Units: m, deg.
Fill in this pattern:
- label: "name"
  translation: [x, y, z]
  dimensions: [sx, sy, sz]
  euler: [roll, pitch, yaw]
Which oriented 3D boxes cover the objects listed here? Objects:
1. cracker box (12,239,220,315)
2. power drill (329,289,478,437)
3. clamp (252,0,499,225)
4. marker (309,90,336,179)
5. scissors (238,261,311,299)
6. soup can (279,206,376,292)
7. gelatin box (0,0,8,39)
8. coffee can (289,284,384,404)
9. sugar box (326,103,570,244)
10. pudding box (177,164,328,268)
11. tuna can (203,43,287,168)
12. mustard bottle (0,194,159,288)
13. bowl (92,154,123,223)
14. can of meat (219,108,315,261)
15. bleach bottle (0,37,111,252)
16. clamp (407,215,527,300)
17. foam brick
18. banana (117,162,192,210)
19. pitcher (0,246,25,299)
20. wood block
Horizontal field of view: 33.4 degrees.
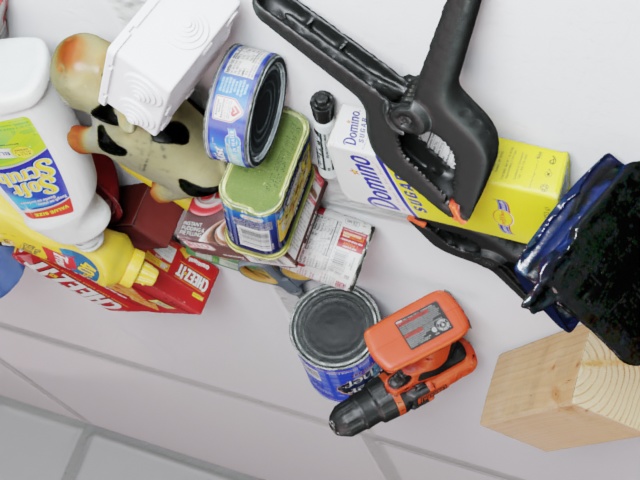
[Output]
- label: "cracker box"
  translation: [-0.251, 0.028, 1.293]
  dimensions: [0.164, 0.072, 0.214]
  euler: [35, 156, -34]
- label: "power drill"
  translation: [0.088, 0.136, 1.139]
  dimensions: [0.057, 0.184, 0.187]
  euler: [56, 169, 23]
- label: "clamp"
  translation: [0.067, -0.092, 0.685]
  dimensions: [0.165, 0.036, 0.210]
  euler: [-1, 136, 44]
- label: "marker"
  translation: [0.005, -0.083, 0.843]
  dimensions: [0.020, 0.020, 0.121]
  euler: [17, 160, 10]
- label: "scissors"
  translation: [-0.016, 0.049, 1.198]
  dimensions: [0.096, 0.016, 0.201]
  euler: [-9, 158, 29]
- label: "soup can"
  translation: [-0.007, 0.001, 0.997]
  dimensions: [0.102, 0.068, 0.068]
  euler: [20, 160, 2]
- label: "gelatin box"
  translation: [-0.286, -0.184, 0.844]
  dimensions: [0.073, 0.030, 0.089]
  euler: [24, 157, -9]
- label: "coffee can"
  translation: [0.025, 0.121, 1.222]
  dimensions: [0.103, 0.102, 0.140]
  euler: [15, 159, 14]
- label: "sugar box"
  translation: [0.098, -0.047, 0.807]
  dimensions: [0.176, 0.048, 0.093]
  euler: [12, 157, 18]
- label: "pudding box"
  translation: [-0.060, -0.027, 0.944]
  dimensions: [0.114, 0.090, 0.039]
  euler: [10, 159, 26]
- label: "tuna can"
  translation: [-0.053, -0.096, 0.768]
  dimensions: [0.034, 0.086, 0.086]
  euler: [15, 159, 11]
- label: "mustard bottle"
  translation: [-0.254, 0.001, 1.085]
  dimensions: [0.191, 0.058, 0.096]
  euler: [24, 159, -14]
- label: "bowl"
  translation: [-0.262, -0.077, 1.057]
  dimensions: [0.162, 0.055, 0.162]
  euler: [18, 160, 7]
- label: "can of meat"
  translation: [-0.042, -0.047, 0.862]
  dimensions: [0.057, 0.102, 0.084]
  euler: [16, 157, 8]
- label: "bleach bottle"
  translation: [-0.236, -0.066, 0.923]
  dimensions: [0.102, 0.068, 0.251]
  euler: [-4, 148, 10]
- label: "clamp"
  translation: [0.150, 0.010, 0.914]
  dimensions: [0.171, 0.039, 0.120]
  euler: [26, 154, -2]
- label: "foam brick"
  translation: [-0.191, -0.025, 1.130]
  dimensions: [0.051, 0.053, 0.078]
  euler: [35, 156, -35]
- label: "banana"
  translation: [-0.132, -0.050, 1.003]
  dimensions: [0.197, 0.037, 0.070]
  euler: [34, -164, -40]
- label: "pitcher"
  translation: [-0.468, -0.020, 1.286]
  dimensions: [0.145, 0.149, 0.243]
  euler: [27, 160, 21]
- label: "wood block"
  translation: [0.259, 0.157, 1.111]
  dimensions: [0.090, 0.090, 0.206]
  euler: [24, 159, -9]
